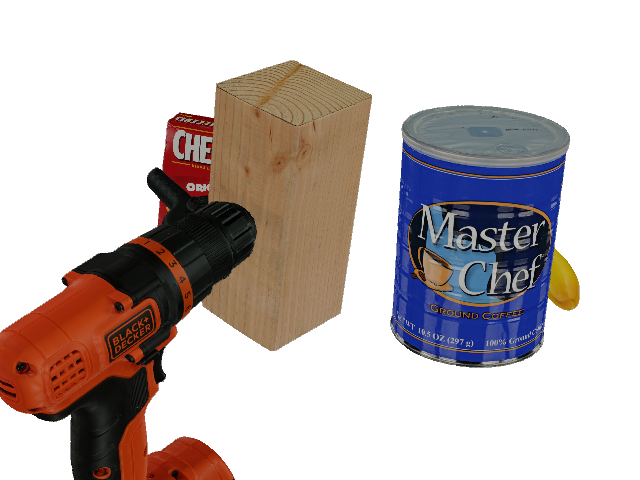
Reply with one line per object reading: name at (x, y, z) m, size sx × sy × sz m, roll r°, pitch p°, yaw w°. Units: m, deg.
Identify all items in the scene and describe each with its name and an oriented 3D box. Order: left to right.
power drill at (-0.097, 0.086, 0.619) m, size 0.057 × 0.188 × 0.184 m, roll 20°, pitch 39°, yaw 35°
clamp at (-0.113, -0.031, 1.106) m, size 0.120 × 0.039 × 0.171 m, roll -11°, pitch 38°, yaw -7°
cracker box at (-0.153, -0.069, 1.591) m, size 0.164 × 0.214 × 0.072 m, roll 10°, pitch 19°, yaw 6°
wood block at (-0.031, -0.028, 0.868) m, size 0.090 × 0.206 × 0.090 m, roll 30°, pitch 38°, yaw 32°
coffee can at (0.099, -0.005, 0.683) m, size 0.103 × 0.140 × 0.103 m, roll 1°, pitch 24°, yaw -1°
banana at (0.189, 0.018, 1.041) m, size 0.069 × 0.037 × 0.198 m, roll -38°, pitch 37°, yaw -22°
